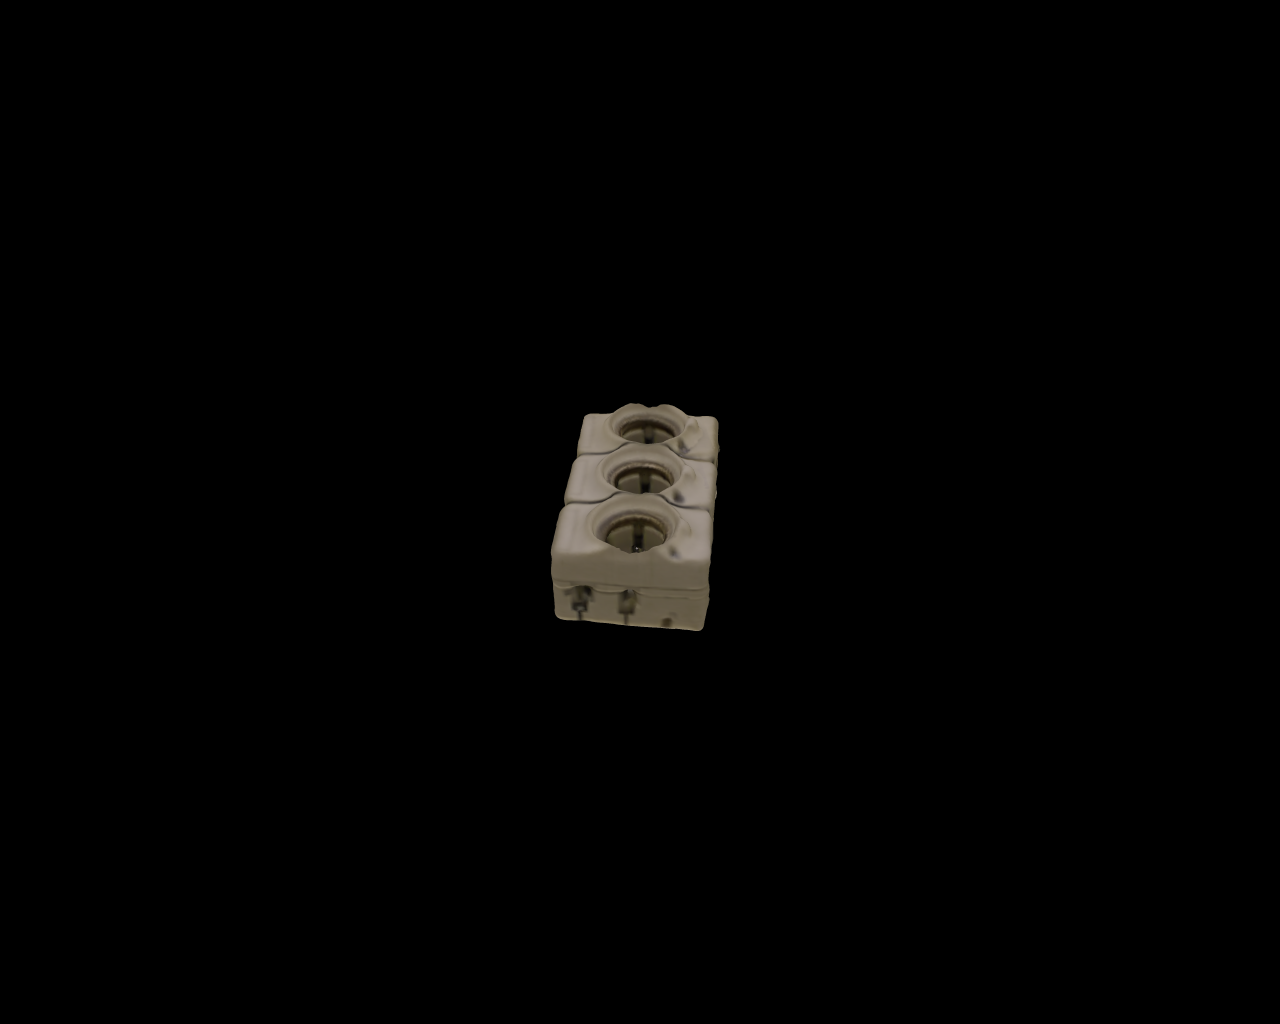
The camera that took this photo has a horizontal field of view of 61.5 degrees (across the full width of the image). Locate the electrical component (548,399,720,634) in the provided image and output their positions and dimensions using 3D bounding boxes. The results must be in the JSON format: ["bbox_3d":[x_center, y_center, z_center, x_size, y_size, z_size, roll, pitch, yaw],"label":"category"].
[{"bbox_3d":[0.001,-0.003,0.650,0.089,0.061,0.150,3,37,4],"label":"electrical component"}]
